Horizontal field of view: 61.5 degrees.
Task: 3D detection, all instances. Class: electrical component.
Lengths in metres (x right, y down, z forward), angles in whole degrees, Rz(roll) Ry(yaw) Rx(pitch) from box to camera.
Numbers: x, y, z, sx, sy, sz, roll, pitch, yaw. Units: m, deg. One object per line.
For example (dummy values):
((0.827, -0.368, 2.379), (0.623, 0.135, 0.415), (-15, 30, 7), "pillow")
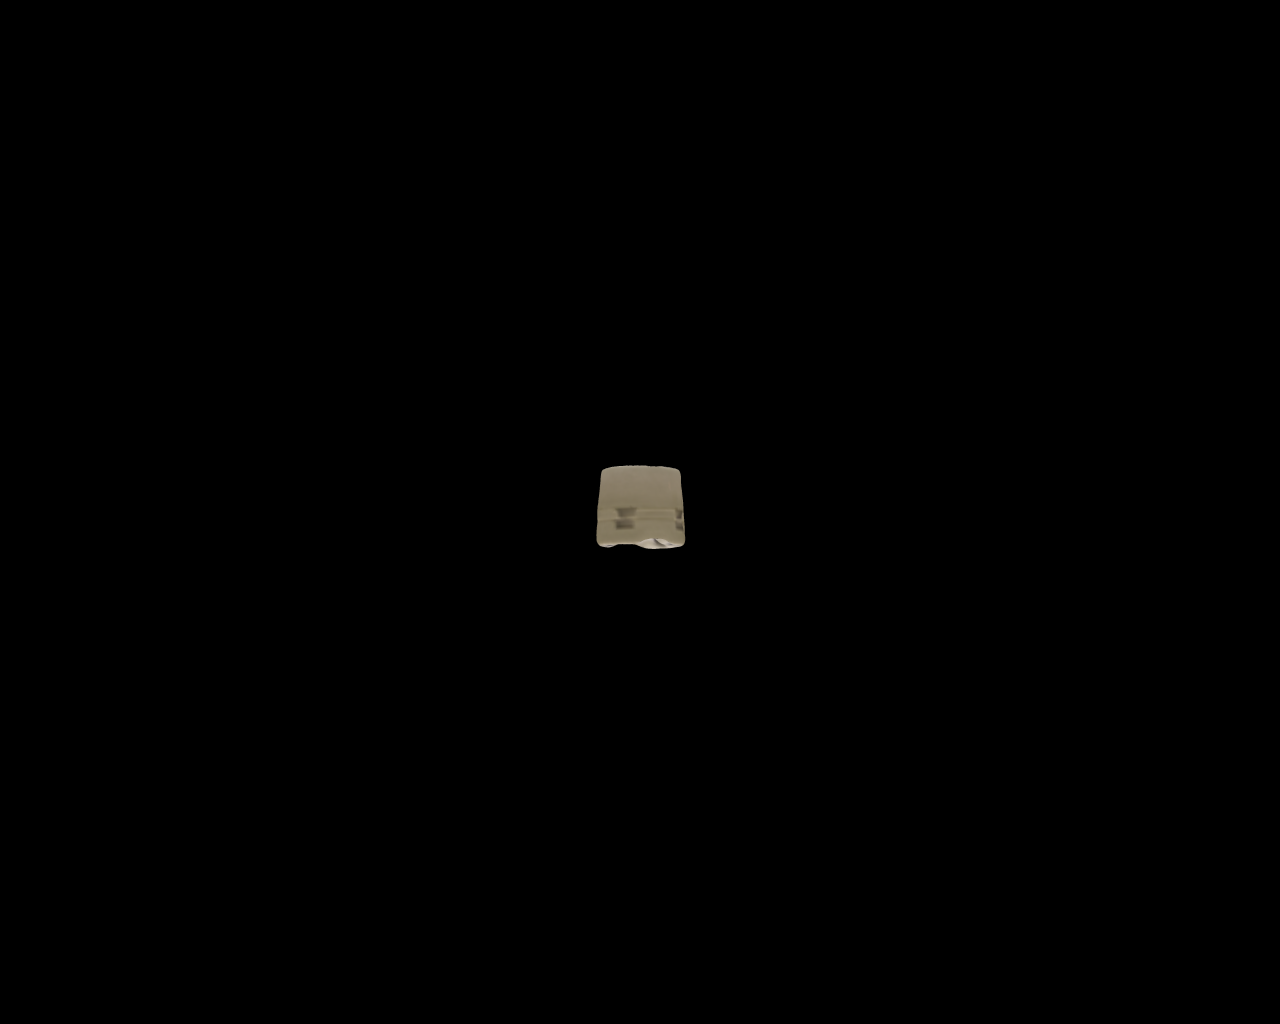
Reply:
((0.001, -0.003, 0.650), (0.055, 0.047, 0.055), (0, -4, 0), "electrical component")
